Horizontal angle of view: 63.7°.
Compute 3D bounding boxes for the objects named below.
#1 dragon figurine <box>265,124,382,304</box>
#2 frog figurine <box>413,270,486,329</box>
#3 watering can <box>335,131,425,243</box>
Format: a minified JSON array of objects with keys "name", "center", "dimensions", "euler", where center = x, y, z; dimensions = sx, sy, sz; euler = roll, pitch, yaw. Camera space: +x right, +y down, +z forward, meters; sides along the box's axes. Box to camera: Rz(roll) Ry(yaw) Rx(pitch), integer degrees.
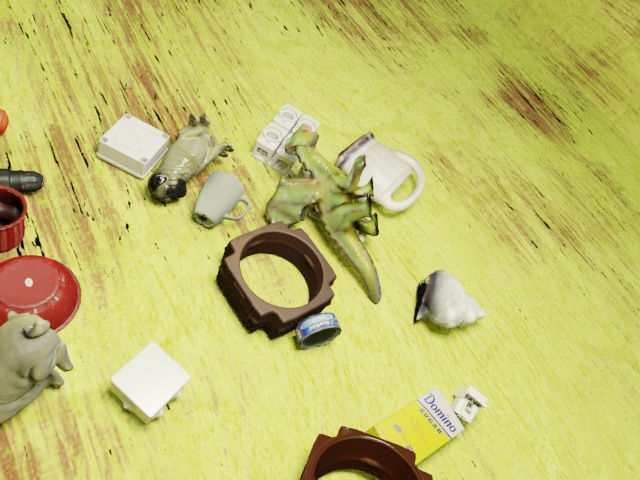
[{"name":"dragon figurine","center":[0.003,-0.057,1.130],"dimensions":[0.242,0.122,0.411],"euler":[-4,88,8]},{"name":"frog figurine","center":[0.298,0.140,1.139],"dimensions":[0.159,0.120,0.140],"euler":[16,29,-1]},{"name":"watering can","center":[0.129,-0.146,1.289],"dimensions":[0.225,0.102,0.354],"euler":[41,50,9]}]
